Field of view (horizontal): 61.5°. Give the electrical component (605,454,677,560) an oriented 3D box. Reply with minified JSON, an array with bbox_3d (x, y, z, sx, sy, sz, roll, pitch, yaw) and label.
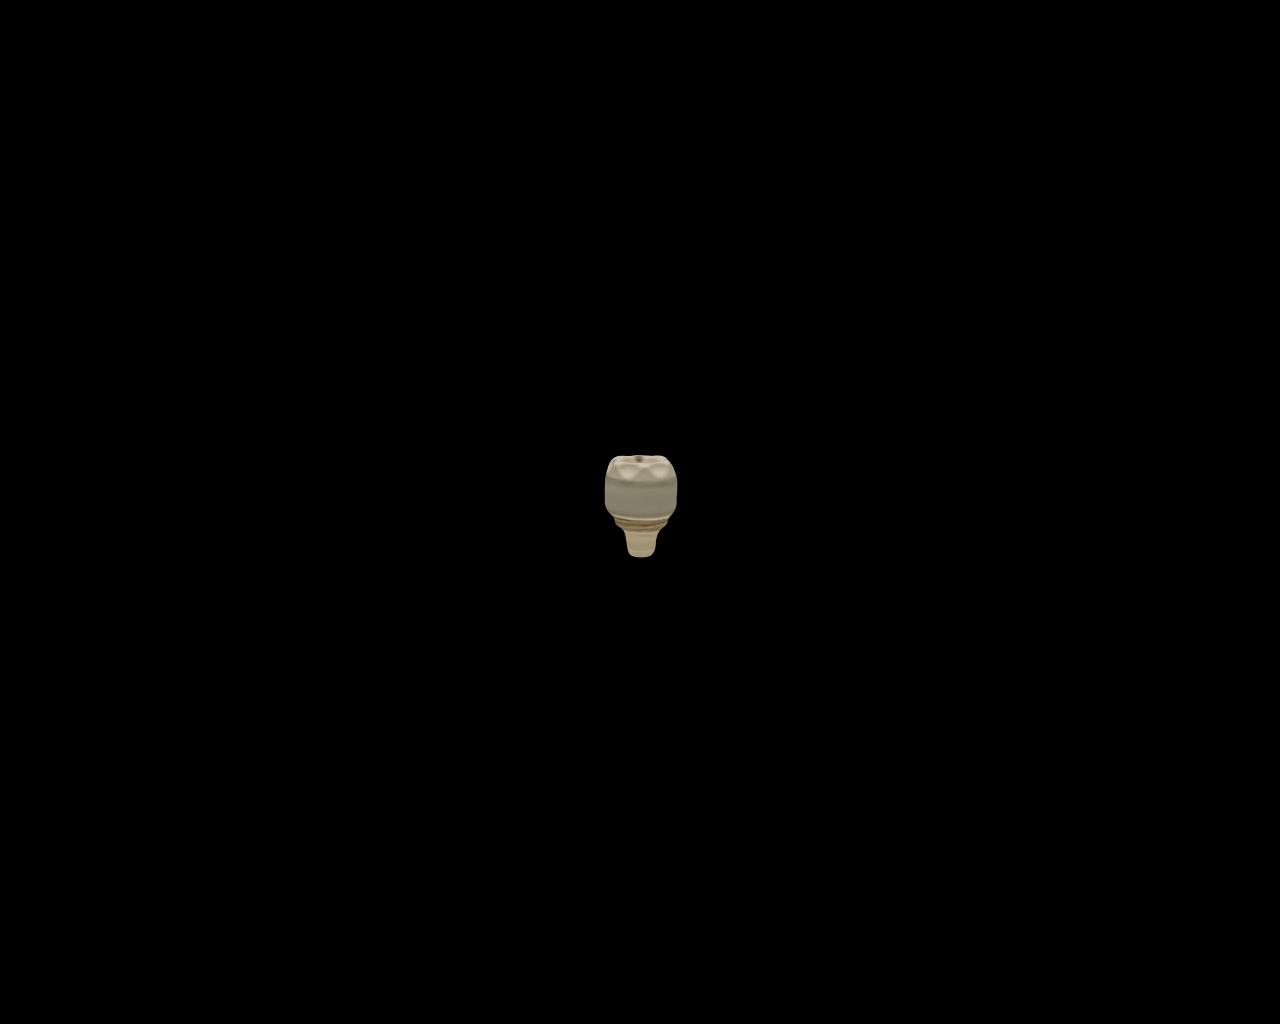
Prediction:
[{"bbox_3d":[0.001,-0.003,0.650,0.043,0.062,0.043,0,13,0],"label":"electrical component"}]
